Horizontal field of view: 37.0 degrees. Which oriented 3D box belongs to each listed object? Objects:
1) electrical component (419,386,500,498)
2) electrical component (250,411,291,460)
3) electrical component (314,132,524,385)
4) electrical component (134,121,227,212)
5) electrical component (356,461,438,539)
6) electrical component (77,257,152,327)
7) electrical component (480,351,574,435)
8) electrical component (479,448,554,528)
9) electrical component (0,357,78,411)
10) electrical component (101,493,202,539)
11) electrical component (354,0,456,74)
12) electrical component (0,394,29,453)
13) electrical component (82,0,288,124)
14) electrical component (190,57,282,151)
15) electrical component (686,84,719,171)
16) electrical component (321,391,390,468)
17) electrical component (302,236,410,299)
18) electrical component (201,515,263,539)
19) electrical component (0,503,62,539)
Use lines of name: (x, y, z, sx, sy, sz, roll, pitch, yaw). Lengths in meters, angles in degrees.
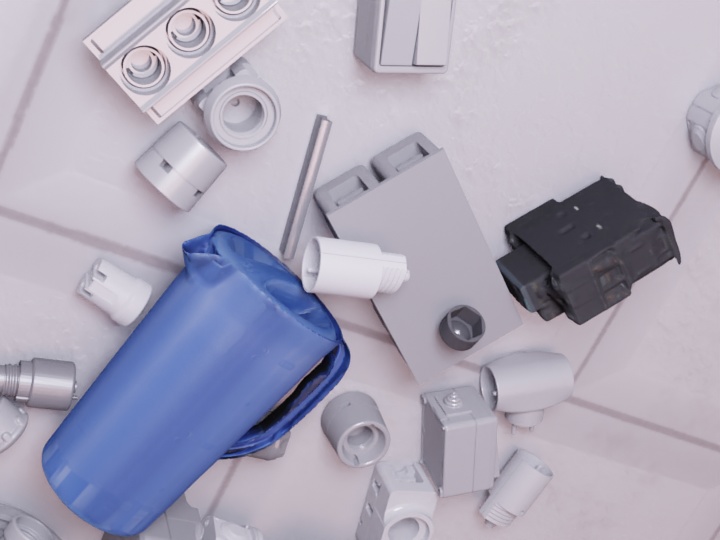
electrical component: (0.094, 0.153, 1.000, 0.061, 0.061, 0.096, -8, 117, -15)
electrical component: (-0.095, 0.142, 0.942, 0.062, 0.043, 0.043, 16, 109, -23)
electrical component: (0.049, -0.010, 0.906, 0.105, 0.060, 0.186, -30, 120, -3)
electrical component: (-0.135, -0.079, 0.816, 0.047, 0.055, 0.055, -46, 120, 2)
electrical component: (0.036, 0.236, 1.024, 0.050, 0.055, 0.089, 6, 113, -21)
electrical component: (-0.195, 0.017, 0.851, 0.046, 0.040, 0.040, 36, 100, -23)
electrical component: (0.156, 0.121, 1.015, 0.077, 0.044, 0.079, -7, 117, -15)
electrical component: (0.150, 0.221, 1.063, 0.043, 0.043, 0.081, 28, 104, -28)
electrical component: (-0.264, 0.090, 0.862, 0.078, 0.040, 0.040, 9, 112, -22)
electrical component: (-0.172, 0.272, 0.896, 0.060, 0.186, 0.105, 17, 109, -25)
electrical component: (0.036, -0.198, 0.810, 0.062, 0.061, 0.096, -3, 116, -17)
electrical component: (-0.301, 0.115, 0.861, 0.048, 0.048, 0.062, -37, 113, 2)
electrical component: (-0.125, -0.175, 0.766, 0.121, 0.063, 0.078, -39, 120, 3)
electrical component: (-0.091, -0.122, 0.807, 0.058, 0.057, 0.078, -37, 120, 2)
electrical component: (0.333, -0.126, 0.950, 0.080, 0.051, 0.080, -8, 117, -15)
electrical component: (-0.003, 0.145, 0.972, 0.055, 0.047, 0.055, -7, 117, -15)
electrical component: (0.000, 0.000, 0.832, 0.081, 0.043, 0.043, 7, 112, -22)
electrical component: (-0.125, 0.265, 0.972, 0.051, 0.080, 0.080, 26, 104, -21)
electrical component: (-0.287, 0.238, 0.891, 0.108, 0.108, 0.060, 35, 94, -29)
